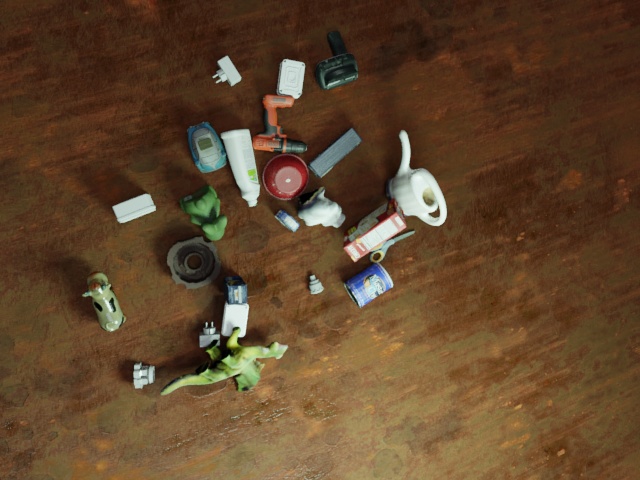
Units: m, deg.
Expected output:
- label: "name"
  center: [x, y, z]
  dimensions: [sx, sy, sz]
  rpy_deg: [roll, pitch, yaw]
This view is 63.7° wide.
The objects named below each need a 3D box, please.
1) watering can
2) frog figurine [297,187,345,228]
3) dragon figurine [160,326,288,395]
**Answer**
- label: "watering can"
  center: [0.308, -0.199, 1.755]
  dimensions: [0.105, 0.223, 0.345]
  rpy_deg: [-33, 100, -27]
- label: "frog figurine"
  center: [0.005, -0.088, 1.746]
  dimensions: [0.136, 0.125, 0.157]
  rpy_deg: [-30, 113, 24]
- label: "dragon figurine"
  center: [-0.292, 0.437, 1.696]
  dimensions: [0.409, 0.124, 0.238]
  rpy_deg: [-34, 124, 4]
